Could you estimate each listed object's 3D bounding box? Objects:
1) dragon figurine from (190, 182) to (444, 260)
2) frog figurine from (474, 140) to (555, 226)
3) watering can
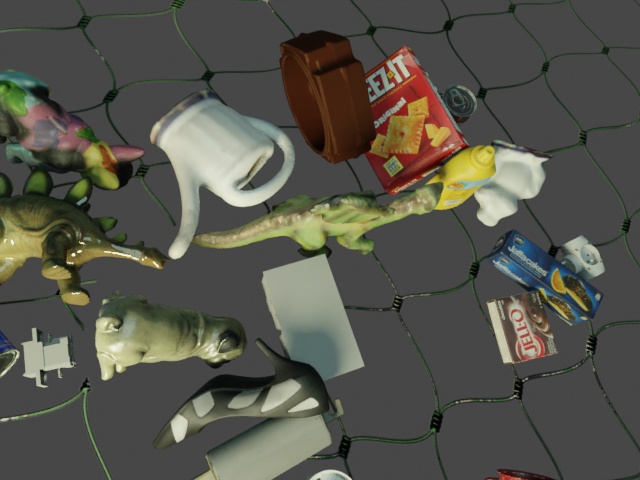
[{"bbox_3d":[0.002,-0.040,0.804,0.411,0.240,0.123,-9,79,-17],"label":"dragon figurine"},{"bbox_3d":[0.352,-0.104,0.984,0.137,0.124,0.158,12,105,-16],"label":"frog figurine"},{"bbox_3d":[-0.182,-0.128,0.838,0.225,0.102,0.354,38,45,5],"label":"watering can"}]
